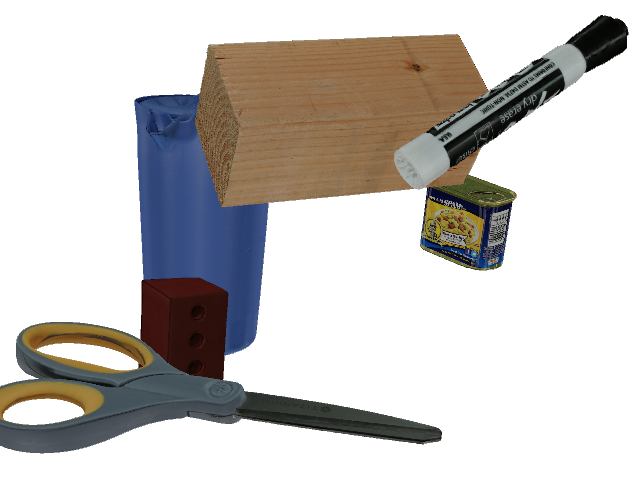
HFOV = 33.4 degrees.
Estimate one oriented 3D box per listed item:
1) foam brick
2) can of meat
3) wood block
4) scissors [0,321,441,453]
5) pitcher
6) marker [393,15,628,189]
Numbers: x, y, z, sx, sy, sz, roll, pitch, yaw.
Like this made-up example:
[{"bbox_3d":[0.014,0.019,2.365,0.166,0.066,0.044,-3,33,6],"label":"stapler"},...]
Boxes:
[{"bbox_3d":[-0.108,0.072,0.837,0.052,0.078,0.051,-4,14,-34],"label":"foam brick"},{"bbox_3d":[0.161,-0.022,1.181,0.057,0.084,0.102,-17,31,-42],"label":"can of meat"},{"bbox_3d":[0.017,-0.095,0.826,0.205,0.091,0.090,-6,-36,-20],"label":"wood block"},{"bbox_3d":[-0.059,0.076,0.455,0.202,0.016,0.096,15,30,24],"label":"scissors"},{"bbox_3d":[-0.106,-0.020,1.027,0.149,0.243,0.145,-2,15,-19],"label":"pitcher"},{"bbox_3d":[0.083,-0.061,0.449,0.121,0.020,0.020,-34,11,-16],"label":"marker"}]
